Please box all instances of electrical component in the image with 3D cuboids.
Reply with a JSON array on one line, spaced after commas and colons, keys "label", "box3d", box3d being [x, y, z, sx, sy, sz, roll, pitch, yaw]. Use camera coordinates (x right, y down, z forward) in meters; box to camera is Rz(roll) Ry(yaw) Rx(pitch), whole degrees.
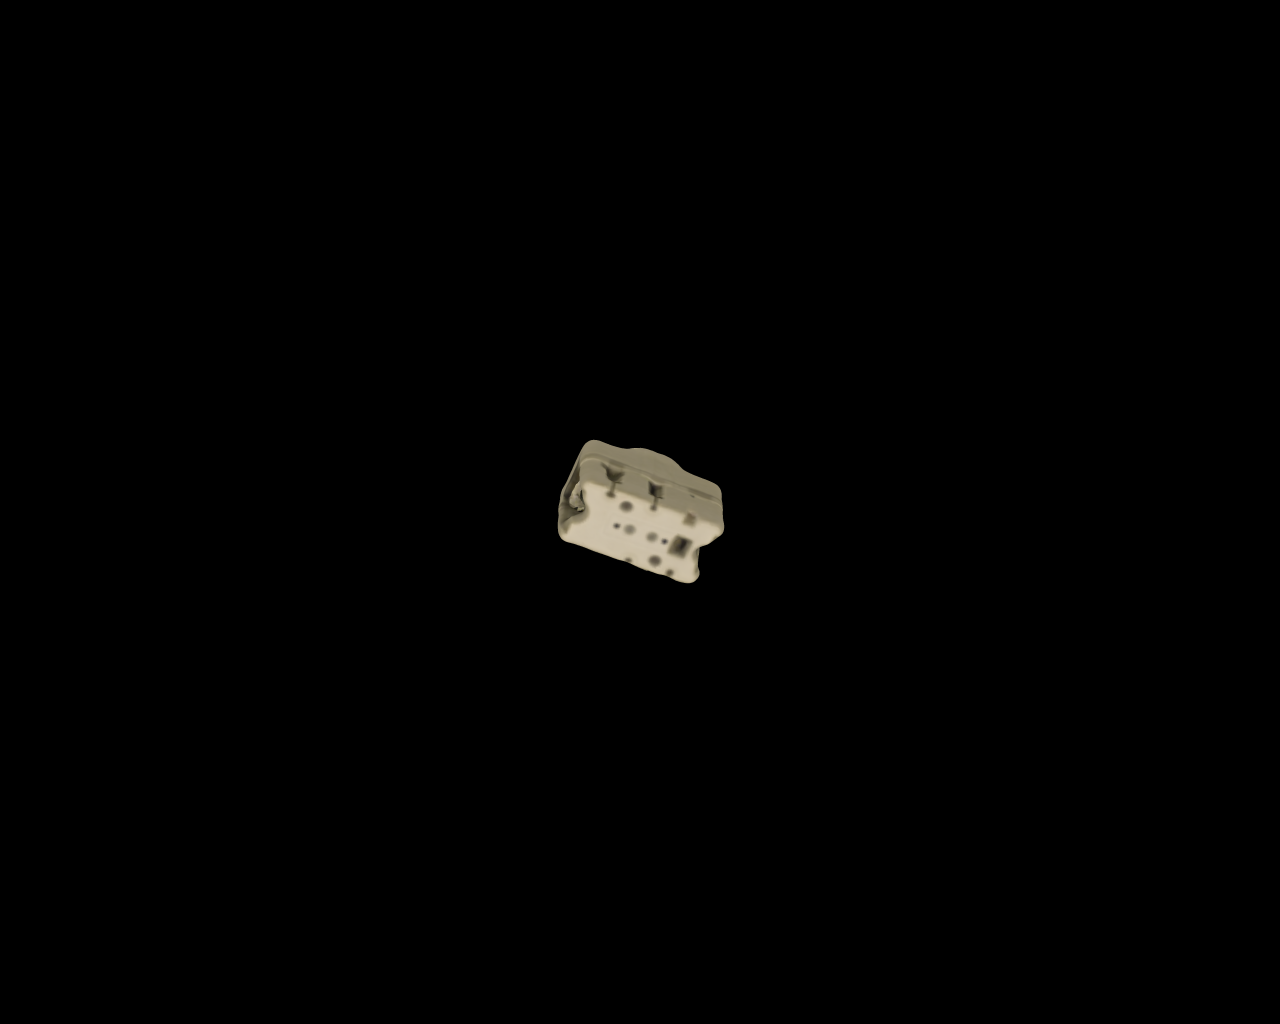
[{"label": "electrical component", "box3d": [0.001, -0.003, 0.650, 0.089, 0.050, 0.056, 20, 31, -13]}]
